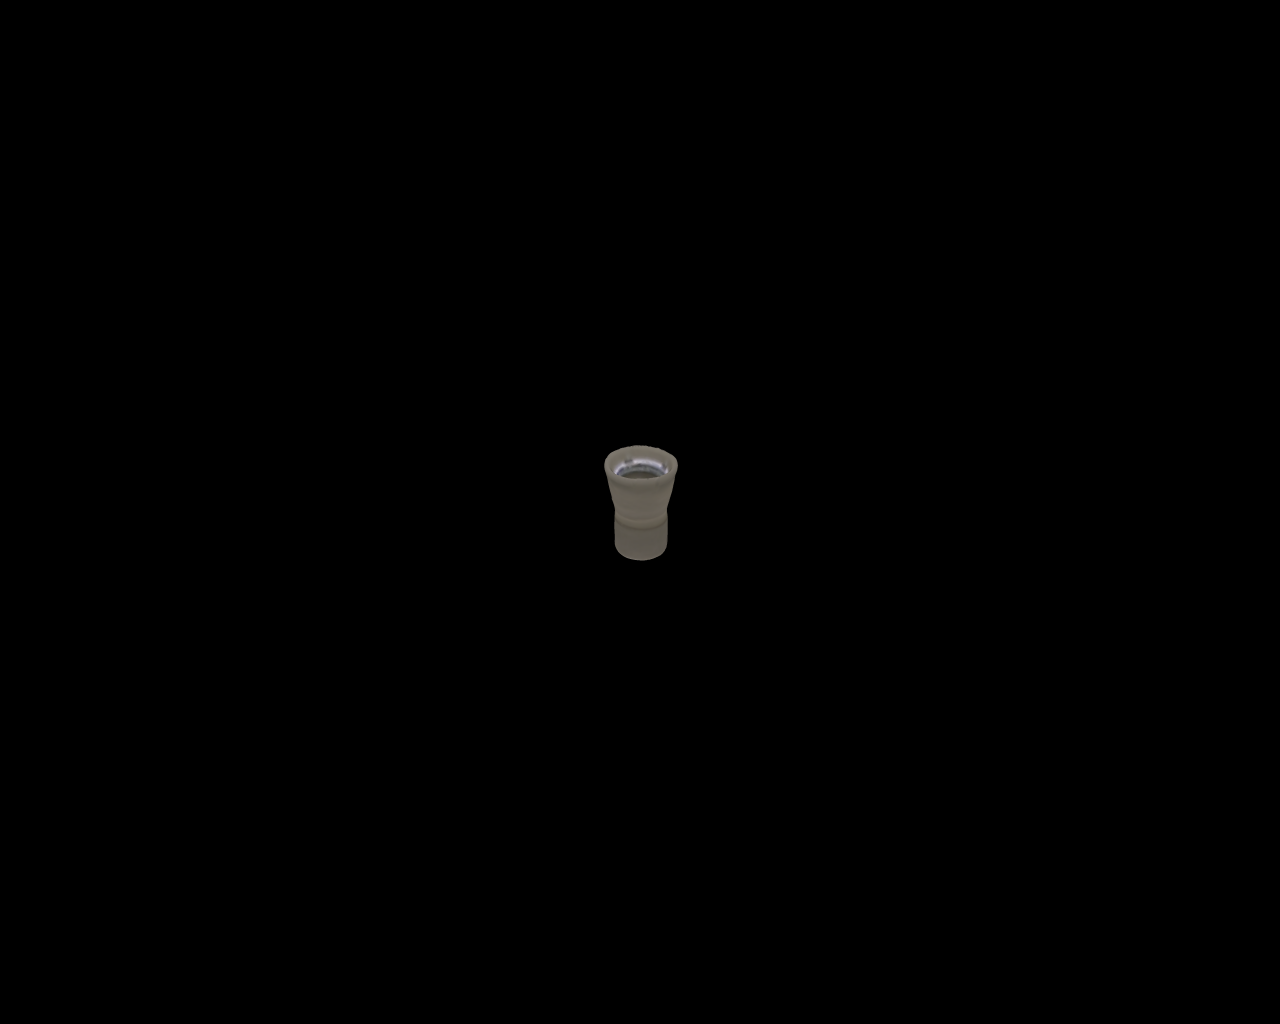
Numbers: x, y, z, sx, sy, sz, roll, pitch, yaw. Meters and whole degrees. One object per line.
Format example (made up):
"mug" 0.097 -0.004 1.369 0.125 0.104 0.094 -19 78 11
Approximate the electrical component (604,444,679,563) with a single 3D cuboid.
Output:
"electrical component" 0.001 -0.003 0.650 0.044 0.065 0.044 0 33 0
